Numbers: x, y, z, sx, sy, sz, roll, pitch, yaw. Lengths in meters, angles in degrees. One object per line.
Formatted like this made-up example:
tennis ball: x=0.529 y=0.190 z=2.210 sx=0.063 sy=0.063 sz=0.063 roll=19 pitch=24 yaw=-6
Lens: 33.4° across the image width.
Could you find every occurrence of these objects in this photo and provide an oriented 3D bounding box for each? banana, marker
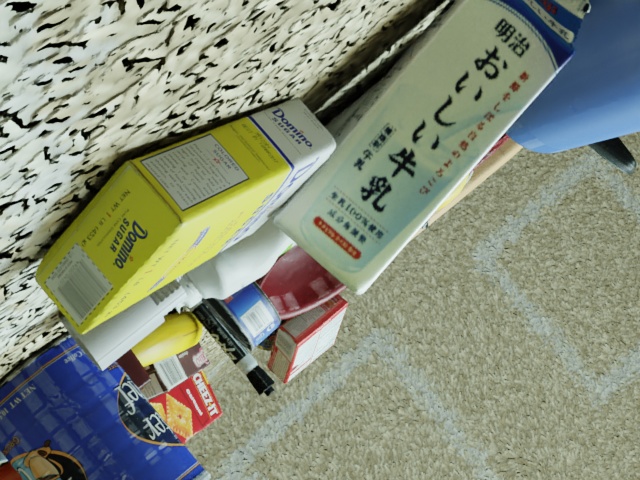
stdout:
banana: x=-0.147 y=0.090 z=0.993 sx=0.070 sy=0.037 sz=0.197 roll=-16 pitch=180 yaw=18
marker: x=-0.084 y=0.096 z=0.992 sx=0.020 sy=0.121 sz=0.020 roll=-40 pitch=175 yaw=-5

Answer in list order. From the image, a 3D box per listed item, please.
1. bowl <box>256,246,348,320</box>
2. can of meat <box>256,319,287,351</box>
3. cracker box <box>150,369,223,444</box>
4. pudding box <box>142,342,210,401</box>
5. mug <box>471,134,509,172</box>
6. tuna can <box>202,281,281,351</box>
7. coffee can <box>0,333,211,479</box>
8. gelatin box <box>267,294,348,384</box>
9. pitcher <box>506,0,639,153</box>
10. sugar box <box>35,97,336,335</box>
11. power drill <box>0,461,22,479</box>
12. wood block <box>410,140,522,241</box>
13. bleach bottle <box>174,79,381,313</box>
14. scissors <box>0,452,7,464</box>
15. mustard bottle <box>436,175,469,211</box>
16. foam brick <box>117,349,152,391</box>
bowl: x=-0.006 y=0.001 z=0.968 sx=0.162 sy=0.055 sz=0.162 roll=-30 pitch=156 yaw=-15
can of meat: x=-0.030 y=0.054 z=1.078 sx=0.101 sy=0.057 sz=0.084 roll=-32 pitch=156 yaw=-38
cracker box: x=-0.223 y=0.223 z=1.152 sx=0.164 sy=0.072 sz=0.213 roll=-25 pitch=180 yaw=22
pudding box: x=-0.174 y=0.140 z=1.081 sx=0.090 sy=0.039 sz=0.113 roll=-26 pitch=178 yaw=18
mug: x=0.117 y=-0.096 z=1.016 sx=0.117 sy=0.081 sz=0.093 roll=-45 pitch=173 yaw=40
tuna can: x=-0.071 y=0.047 z=0.862 sx=0.033 sy=0.086 sz=0.086 roll=-41 pitch=175 yaw=-13
coffee can: x=-0.160 y=0.146 z=0.753 sx=0.103 sy=0.140 sz=0.103 roll=-40 pitch=175 yaw=-5
gelatin box: x=-0.013 y=0.095 z=1.059 sx=0.073 sy=0.030 sz=0.089 roll=-38 pitch=161 yaw=-29
pitcher: x=0.225 y=-0.150 z=0.812 sx=0.144 sy=0.149 sz=0.243 roll=7 pitch=170 yaw=-21
sugar box: x=-0.064 y=-0.018 z=0.570 sx=0.093 sy=0.048 sz=0.176 roll=-43 pitch=173 yaw=31
power drill: x=-0.233 y=0.210 z=0.870 sx=0.187 sy=0.057 sz=0.185 roll=-34 pitch=-155 yaw=-19
wood block: x=0.130 y=-0.081 z=1.202 sx=0.205 sy=0.091 sz=0.090 roll=-38 pitch=174 yaw=-22
bleach bottle: x=-0.008 y=-0.035 z=0.759 sx=0.250 sy=0.068 sz=0.102 roll=-37 pitch=174 yaw=-10
scissors: x=-0.313 y=0.263 z=1.005 sx=0.096 sy=0.016 sz=0.202 roll=-25 pitch=147 yaw=-29
mustard bottle: x=0.066 y=-0.060 z=0.877 sx=0.191 sy=0.096 sz=0.058 roll=-39 pitch=172 yaw=-16
foam brick: x=-0.185 y=0.120 z=0.853 sx=0.078 sy=0.051 sz=0.053 roll=-36 pitch=174 yaw=-42
